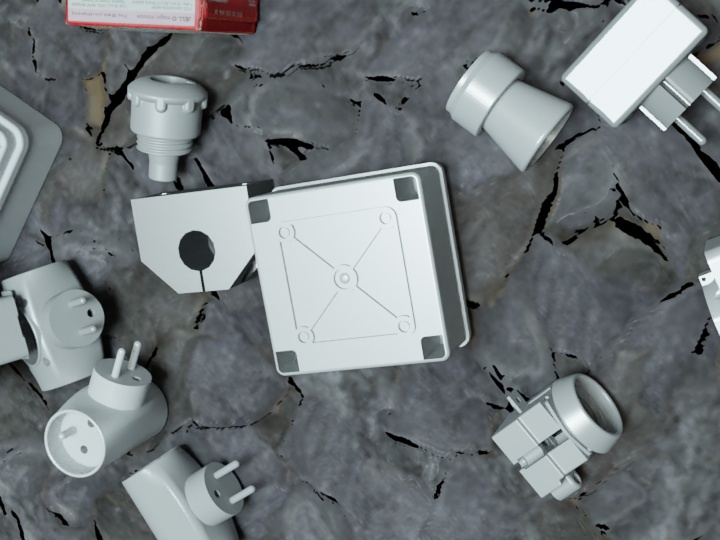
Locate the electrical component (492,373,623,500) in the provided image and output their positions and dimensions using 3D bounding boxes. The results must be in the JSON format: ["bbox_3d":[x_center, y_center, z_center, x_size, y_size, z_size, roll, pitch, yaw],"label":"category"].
[{"bbox_3d":[0.114,0.090,0.608,0.055,0.048,0.066,-42,85,29],"label":"electrical component"}]

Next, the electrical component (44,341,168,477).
[{"bbox_3d":[-0.155,0.082,0.683,0.043,0.077,0.079,23,107,14],"label":"electrical component"}]

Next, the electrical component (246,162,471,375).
[{"bbox_3d":[0.000,0.000,0.623,0.109,0.056,0.108,-7,98,20],"label":"electrical component"}]

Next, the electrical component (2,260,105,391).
[{"bbox_3d":[-0.191,0.034,0.694,0.079,0.044,0.077,-15,96,51],"label":"electrical component"}]

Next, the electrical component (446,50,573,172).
[{"bbox_3d":[0.081,-0.087,0.584,0.055,0.045,0.045,38,110,9],"label":"electrical component"}]

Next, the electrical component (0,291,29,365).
[{"bbox_3d":[-0.270,0.045,0.700,0.121,0.063,0.078,-6,100,50],"label":"electrical component"}]

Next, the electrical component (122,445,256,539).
[{"bbox_3d":[-0.103,0.150,0.696,0.079,0.043,0.077,-33,88,21],"label":"electrical component"}]

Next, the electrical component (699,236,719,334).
[{"bbox_3d":[0.215,0.021,0.555,0.056,0.050,0.089,-24,91,22],"label":"electrical component"}]

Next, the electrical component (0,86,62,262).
[{"bbox_3d":[-0.257,-0.061,0.701,0.078,0.057,0.113,34,109,10],"label":"electrical component"}]

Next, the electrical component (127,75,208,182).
[{"bbox_3d":[-0.119,-0.086,0.656,0.048,0.048,0.062,14,112,16],"label":"electrical component"}]

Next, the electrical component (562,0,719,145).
[{"bbox_3d":[0.156,-0.098,0.554,0.077,0.047,0.065,44,111,6],"label":"electrical component"}]
